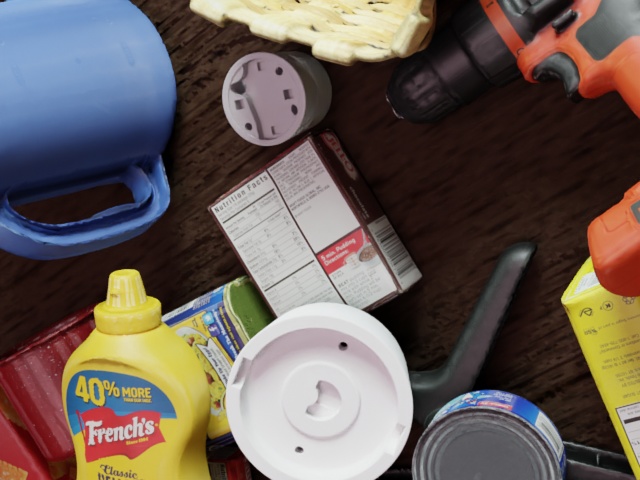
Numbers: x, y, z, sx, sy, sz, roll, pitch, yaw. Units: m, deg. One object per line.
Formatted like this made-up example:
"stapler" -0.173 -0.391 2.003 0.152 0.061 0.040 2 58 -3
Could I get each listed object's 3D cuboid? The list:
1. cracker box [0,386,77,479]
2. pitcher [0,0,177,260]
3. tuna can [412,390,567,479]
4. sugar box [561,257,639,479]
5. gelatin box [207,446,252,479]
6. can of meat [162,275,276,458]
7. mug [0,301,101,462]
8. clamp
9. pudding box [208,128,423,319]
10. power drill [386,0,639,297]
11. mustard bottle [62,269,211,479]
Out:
"cracker box" -0.233 0.211 0.811 0.164 0.072 0.214 -33 89 28
"pitcher" -0.200 -0.066 0.626 0.149 0.242 0.145 15 113 26
"tuna can" 0.098 0.131 0.616 0.086 0.033 0.086 5 104 19
"sugar box" 0.189 0.093 0.573 0.048 0.093 0.176 -25 93 28
"gelatin box" -0.089 0.184 0.761 0.089 0.030 0.073 -4 100 26
"can of meat" -0.064 0.083 0.708 0.084 0.057 0.102 -27 92 26
"mug" -0.163 0.095 0.747 0.117 0.093 0.081 -30 96 -8
"clamp" 0.093 0.121 0.656 0.210 0.036 0.164 -38 85 26
"pudding box" -0.004 0.001 0.670 0.090 0.039 0.113 -32 87 29
"power drill" 0.133 -0.068 0.531 0.185 0.057 0.188 -35 57 22
"mustard bottle" -0.115 0.113 0.671 0.096 0.058 0.192 4 105 24
